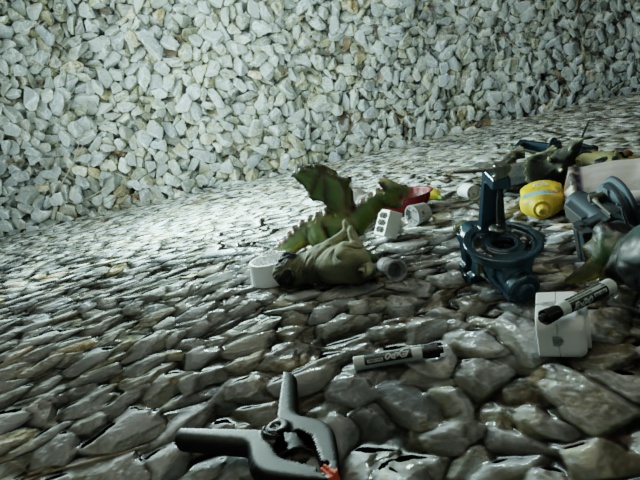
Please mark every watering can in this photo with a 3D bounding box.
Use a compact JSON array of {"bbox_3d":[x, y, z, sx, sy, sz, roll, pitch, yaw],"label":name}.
[{"bbox_3d":[0.663,-0.133,1.144,0.223,0.103,0.353,-5,17,26],"label":"watering can"}]

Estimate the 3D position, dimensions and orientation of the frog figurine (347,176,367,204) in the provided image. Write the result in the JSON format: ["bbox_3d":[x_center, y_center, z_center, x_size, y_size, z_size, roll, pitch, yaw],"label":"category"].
[{"bbox_3d":[0.114,-0.104,1.546,0.161,0.120,0.138,35,26,21],"label":"frog figurine"}]

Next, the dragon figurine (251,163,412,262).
[{"bbox_3d":[0.004,-0.058,1.159,0.409,0.239,0.124,-6,19,17],"label":"dragon figurine"}]
